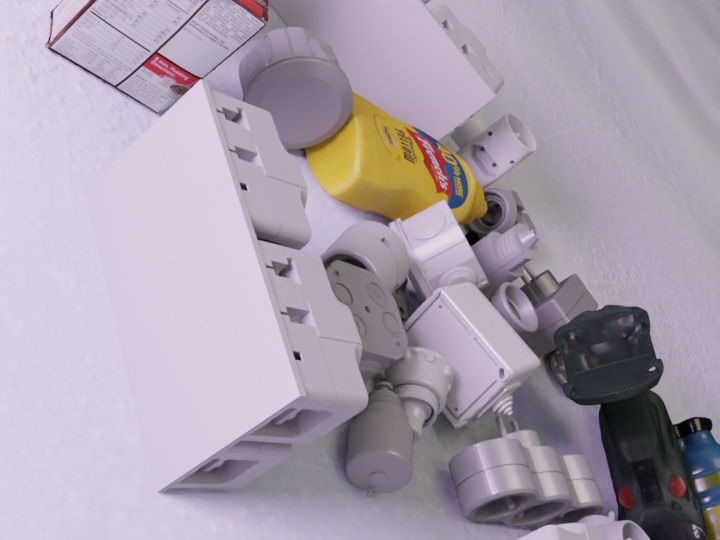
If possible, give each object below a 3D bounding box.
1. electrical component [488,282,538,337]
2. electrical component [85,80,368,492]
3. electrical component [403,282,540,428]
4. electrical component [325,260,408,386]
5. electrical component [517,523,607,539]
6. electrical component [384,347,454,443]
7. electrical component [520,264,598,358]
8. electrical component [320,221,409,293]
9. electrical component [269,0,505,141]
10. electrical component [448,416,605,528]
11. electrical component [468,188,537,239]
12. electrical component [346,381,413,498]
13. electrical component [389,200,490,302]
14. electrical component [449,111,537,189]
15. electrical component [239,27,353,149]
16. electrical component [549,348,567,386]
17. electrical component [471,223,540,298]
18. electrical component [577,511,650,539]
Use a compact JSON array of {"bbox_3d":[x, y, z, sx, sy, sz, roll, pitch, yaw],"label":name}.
[{"bbox_3d":[0.105,0.042,0.843,0.045,0.055,0.045,36,34,-29],"label":"electrical component"},{"bbox_3d":[-0.073,0.010,0.571,0.060,0.105,0.186,14,48,-49],"label":"electrical component"},{"bbox_3d":[0.080,0.063,0.761,0.096,0.061,0.061,50,27,19],"label":"electrical component"},{"bbox_3d":[-0.013,0.037,0.684,0.080,0.051,0.080,36,34,-29],"label":"electrical component"},{"bbox_3d":[0.135,0.217,0.653,0.186,0.105,0.060,29,38,-37],"label":"electrical component"},{"bbox_3d":[0.035,0.085,0.711,0.048,0.048,0.062,40,39,-23],"label":"electrical component"},{"bbox_3d":[0.163,0.025,0.951,0.075,0.047,0.083,55,29,1],"label":"electrical component"},{"bbox_3d":[0.000,0.000,0.740,0.055,0.055,0.047,52,33,-3],"label":"electrical component"},{"bbox_3d":[0.026,-0.199,0.930,0.186,0.105,0.060,50,29,-6],"label":"electrical component"},{"bbox_3d":[0.114,0.137,0.760,0.138,0.052,0.073,20,43,-44],"label":"electrical component"},{"bbox_3d":[0.127,-0.048,0.980,0.055,0.048,0.066,14,48,-59],"label":"electrical component"},{"bbox_3d":[0.013,0.101,0.665,0.040,0.040,0.078,39,33,-25],"label":"electrical component"},{"bbox_3d":[0.059,-0.010,0.815,0.080,0.051,0.080,61,6,-10],"label":"electrical component"},{"bbox_3d":[0.110,-0.120,0.998,0.079,0.077,0.043,52,30,-2],"label":"electrical component"},{"bbox_3d":[-0.048,-0.132,0.782,0.080,0.080,0.051,26,34,-39],"label":"electrical component"},{"bbox_3d":[0.199,0.077,0.934,0.048,0.062,0.048,36,34,-28],"label":"electrical component"},{"bbox_3d":[0.113,-0.008,0.880,0.043,0.081,0.043,36,34,-29],"label":"electrical component"},{"bbox_3d":[0.164,0.197,0.743,0.043,0.077,0.079,48,30,-10],"label":"electrical component"}]
